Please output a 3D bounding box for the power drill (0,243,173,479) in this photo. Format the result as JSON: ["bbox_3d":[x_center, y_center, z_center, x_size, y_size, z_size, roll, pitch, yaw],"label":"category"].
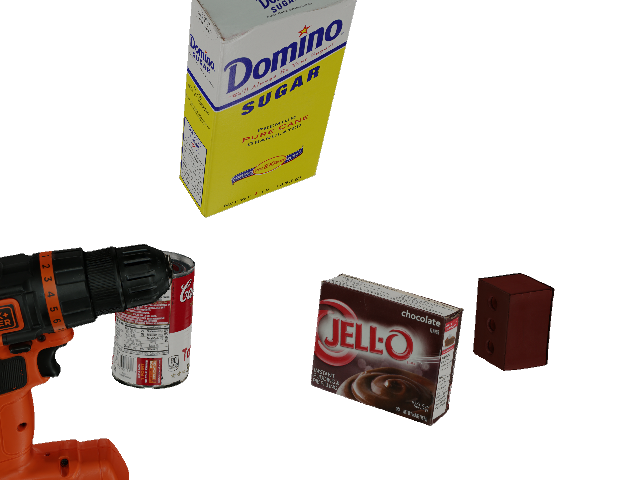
[{"bbox_3d":[-0.181,0.095,0.720,0.184,0.188,0.057,-9,25,-8],"label":"power drill"}]

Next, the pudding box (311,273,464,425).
[{"bbox_3d":[0.051,0.083,0.838,0.114,0.090,0.039,14,19,27],"label":"pudding box"}]

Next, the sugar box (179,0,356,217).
[{"bbox_3d":[-0.037,-0.093,0.678,0.093,0.048,0.176,-24,-24,-23],"label":"sugar box"}]

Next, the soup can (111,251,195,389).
[{"bbox_3d":[-0.143,0.067,0.903,0.068,0.102,0.068,4,16,-1],"label":"soup can"}]

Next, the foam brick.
[{"bbox_3d":[0.180,0.076,0.998,0.051,0.078,0.053,-7,18,-26],"label":"foam brick"}]
